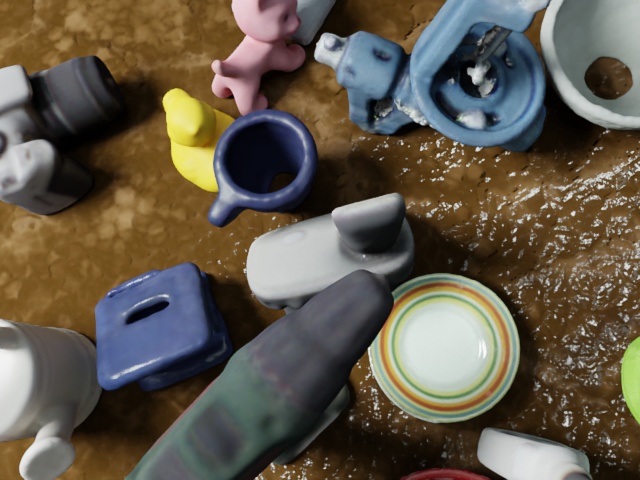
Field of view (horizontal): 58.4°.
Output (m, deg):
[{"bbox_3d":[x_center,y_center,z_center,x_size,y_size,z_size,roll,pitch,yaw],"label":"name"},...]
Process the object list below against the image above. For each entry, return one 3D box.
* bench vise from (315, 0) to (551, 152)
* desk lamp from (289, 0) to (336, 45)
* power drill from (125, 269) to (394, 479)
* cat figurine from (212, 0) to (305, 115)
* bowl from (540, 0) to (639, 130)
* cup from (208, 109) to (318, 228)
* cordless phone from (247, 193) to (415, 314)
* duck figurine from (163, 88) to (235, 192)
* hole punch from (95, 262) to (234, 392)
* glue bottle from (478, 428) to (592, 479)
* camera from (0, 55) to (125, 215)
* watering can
[{"bbox_3d":[0.095,-0.140,0.470,0.207,0.220,0.121,-2,76,6],"label":"bench vise"},{"bbox_3d":[-0.014,-0.334,0.533,0.117,0.214,0.203,25,80,12],"label":"desk lamp"},{"bbox_3d":[-0.034,0.121,0.425,0.230,0.208,0.075,-44,75,-5],"label":"power drill"},{"bbox_3d":[-0.062,-0.201,0.555,0.067,0.118,0.128,33,82,13],"label":"cat figurine"},{"bbox_3d":[0.283,-0.169,0.532,0.167,0.075,0.167,-1,76,6],"label":"bowl"},{"bbox_3d":[-0.051,-0.050,0.528,0.091,0.095,0.118,37,83,14],"label":"cup"},{"bbox_3d":[0.004,0.002,0.463,0.147,0.185,0.094,-17,75,2],"label":"cordless phone"},{"bbox_3d":[-0.115,-0.100,0.552,0.077,0.086,0.104,-34,75,-3],"label":"duck figurine"},{"bbox_3d":[-0.146,0.075,0.510,0.108,0.091,0.101,-24,75,0],"label":"hole punch"},{"bbox_3d":[0.163,0.165,0.411,0.078,0.173,0.037,12,78,9],"label":"glue bottle"},{"bbox_3d":[-0.268,-0.120,0.566,0.137,0.101,0.143,-24,75,0],"label":"camera"},{"bbox_3d":[-0.258,0.116,0.458,0.172,0.194,0.101,18,79,10],"label":"watering can"}]
